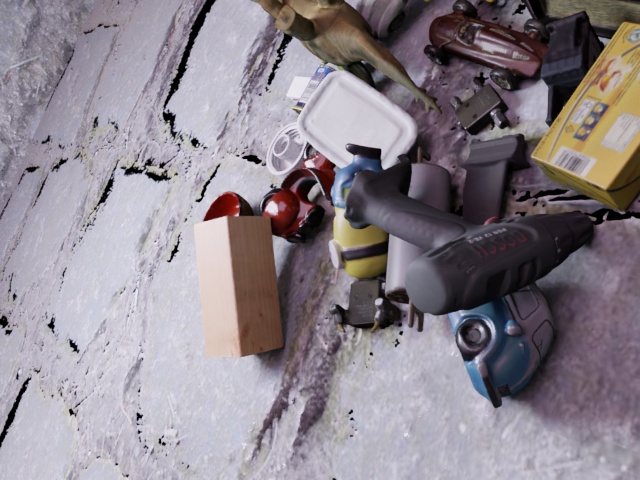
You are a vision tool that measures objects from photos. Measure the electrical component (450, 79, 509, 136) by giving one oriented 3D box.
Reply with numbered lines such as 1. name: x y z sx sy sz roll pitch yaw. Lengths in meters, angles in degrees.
1. electrical component: 0.211 -0.171 0.715 0.063 0.021 0.094 -39 49 25

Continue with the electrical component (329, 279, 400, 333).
1. electrical component: 0.062 0.089 0.720 0.102 0.045 0.078 -6 69 43

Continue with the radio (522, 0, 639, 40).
1. radio: 0.321 -0.282 0.579 0.073 0.131 0.230 -57 43 6

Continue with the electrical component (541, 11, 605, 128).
1. electrical component: 0.286 -0.186 0.610 0.048 0.074 0.119 -6 63 44

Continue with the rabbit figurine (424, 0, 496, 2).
1. rabbit figurine: 0.216 -0.386 0.745 0.162 0.121 0.173 -16 30 6

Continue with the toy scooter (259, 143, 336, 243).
1. toy scooter: -0.014 -0.061 0.849 0.184 0.075 0.135 -52 55 15

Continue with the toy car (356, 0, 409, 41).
1. toy car: 0.118 -0.408 0.832 0.073 0.056 0.201 47 135 15

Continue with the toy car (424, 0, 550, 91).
1. toy car: 0.222 -0.270 0.732 0.089 0.053 0.202 -52 42 8

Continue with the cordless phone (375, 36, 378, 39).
1. cordless phone: 0.116 -0.449 0.916 0.147 0.088 0.184 -24 67 34

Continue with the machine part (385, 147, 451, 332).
1. machine part: 0.126 -0.007 0.680 0.079 0.079 0.243 -10 65 42

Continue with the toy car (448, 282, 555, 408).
1. toy car: 0.190 0.085 0.567 0.103 0.109 0.162 -18 45 12

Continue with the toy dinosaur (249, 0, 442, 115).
1. toy dinosaur: 0.022 -0.328 0.845 0.105 0.198 0.472 -49 45 15

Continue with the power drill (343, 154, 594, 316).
1. power drill: 0.144 -0.015 0.569 0.207 0.232 0.085 39 139 33

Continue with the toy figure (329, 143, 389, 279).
1. toy figure: 0.058 -0.036 0.722 0.089 0.082 0.180 14 103 36

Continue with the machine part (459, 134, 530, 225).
1. machine part: 0.207 -0.065 0.658 0.084 0.039 0.139 4 73 40

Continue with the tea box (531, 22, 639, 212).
1. tea box: 0.316 -0.128 0.557 0.169 0.068 0.098 -55 44 8

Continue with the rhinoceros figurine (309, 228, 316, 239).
1. rhinoceros figurine: -0.002 -0.003 0.971 0.112 0.190 0.073 28 87 7
